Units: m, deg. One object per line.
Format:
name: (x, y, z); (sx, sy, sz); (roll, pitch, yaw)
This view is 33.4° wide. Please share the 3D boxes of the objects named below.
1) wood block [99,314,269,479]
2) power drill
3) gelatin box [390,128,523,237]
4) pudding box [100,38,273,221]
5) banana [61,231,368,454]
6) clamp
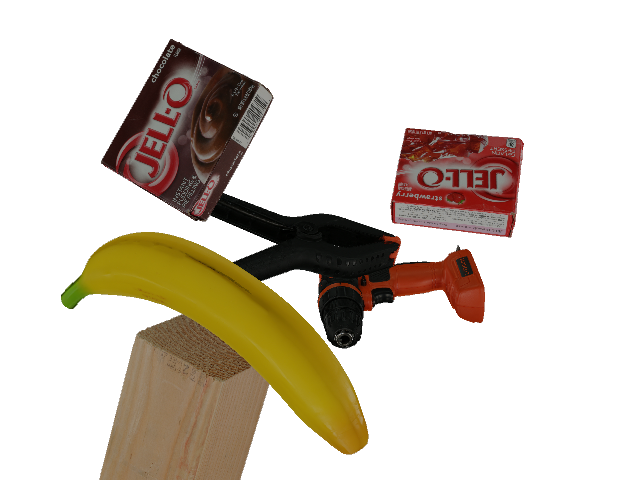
wood block: (-0.119, 0.175, 0.901); (0.090, 0.206, 0.090); (25, 21, 22)
power drill: (0.090, 0.062, 1.224); (0.187, 0.057, 0.184); (-1, 28, -2)
gelatin box: (0.100, -0.044, 0.778); (0.089, 0.073, 0.030); (7, -37, 10)
pudding box: (-0.101, -0.084, 0.811); (0.090, 0.113, 0.039); (29, -2, 22)
banana: (-0.054, 0.043, 0.575); (0.198, 0.070, 0.037); (26, 38, 20)
clamp: (-0.019, 0.008, 1.039); (0.209, 0.036, 0.164); (8, 30, -14)
